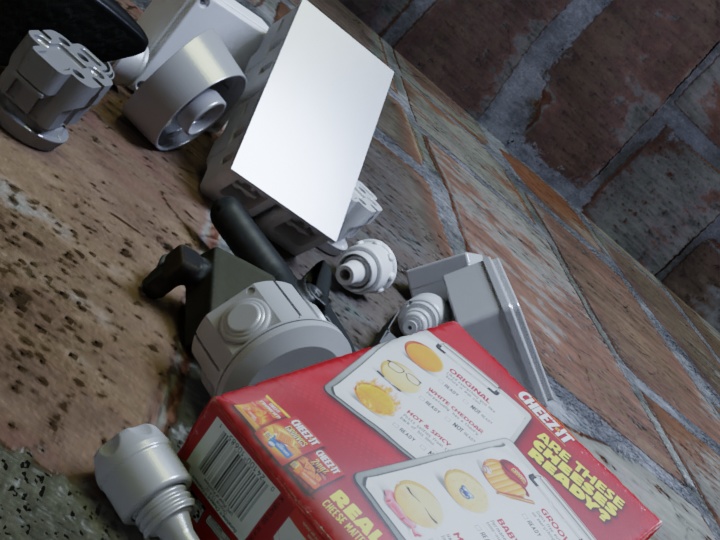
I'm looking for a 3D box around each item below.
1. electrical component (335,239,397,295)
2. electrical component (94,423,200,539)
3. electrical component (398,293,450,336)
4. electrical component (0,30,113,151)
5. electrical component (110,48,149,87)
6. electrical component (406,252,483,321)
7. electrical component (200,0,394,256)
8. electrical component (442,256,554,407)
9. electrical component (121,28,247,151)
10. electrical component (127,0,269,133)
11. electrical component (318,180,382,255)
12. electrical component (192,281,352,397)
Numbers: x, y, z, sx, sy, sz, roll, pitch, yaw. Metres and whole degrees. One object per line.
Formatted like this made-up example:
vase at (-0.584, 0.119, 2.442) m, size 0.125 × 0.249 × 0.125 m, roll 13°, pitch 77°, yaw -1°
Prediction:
electrical component at (0.000, 0.000, 0.913) m, size 0.048 × 0.048 × 0.062 m, roll 46°, pitch 23°, yaw 12°
electrical component at (-0.086, 0.097, 0.456) m, size 0.061 × 0.035 × 0.035 m, roll 51°, pitch 17°, yaw 21°
electrical component at (0.052, 0.043, 0.929) m, size 0.040 × 0.040 × 0.078 m, roll 45°, pitch 16°, yaw 7°
electrical component at (-0.202, -0.115, 0.692) m, size 0.058 × 0.057 × 0.078 m, roll 42°, pitch 15°, yaw -3°
electrical component at (-0.207, -0.181, 0.880) m, size 0.055 × 0.045 × 0.045 m, roll 30°, pitch 20°, yaw -40°
electrical component at (0.090, 0.029, 1.030) m, size 0.047 × 0.066 × 0.076 m, roll 5°, pitch 69°, yaw -65°
electrical component at (-0.052, -0.118, 0.900) m, size 0.105 × 0.060 × 0.186 m, roll 35°, pitch 55°, yaw -26°
electrical component at (0.121, 0.060, 0.955) m, size 0.108 × 0.056 × 0.108 m, roll -98°, pitch 165°, yaw -67°
electrical component at (-0.140, -0.143, 0.850) m, size 0.064 × 0.099 × 0.099 m, roll 51°, pitch 16°, yaw 6°
electrical component at (-0.143, -0.192, 0.951) m, size 0.109 × 0.108 × 0.056 m, roll 26°, pitch 20°, yaw -47°
electrical component at (-0.022, -0.051, 0.968) m, size 0.058 × 0.057 × 0.078 m, roll 45°, pitch 15°, yaw 8°
electrical component at (-0.049, 0.050, 0.592) m, size 0.080 × 0.080 × 0.051 m, roll 26°, pitch 17°, yaw -47°
